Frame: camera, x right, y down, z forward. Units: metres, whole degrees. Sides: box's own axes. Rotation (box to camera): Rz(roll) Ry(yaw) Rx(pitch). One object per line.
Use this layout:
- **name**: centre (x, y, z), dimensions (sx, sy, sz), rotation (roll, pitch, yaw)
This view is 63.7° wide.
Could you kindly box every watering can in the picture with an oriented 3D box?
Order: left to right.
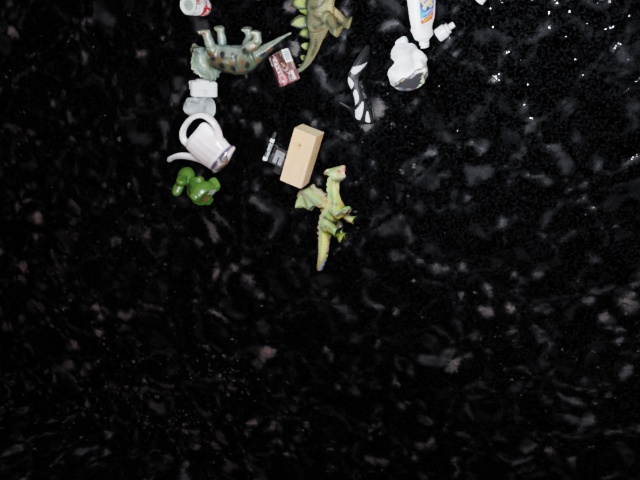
- **watering can**: centre (-0.464, -0.350, 2.011), dimensions (0.223, 0.106, 0.342), rotation (43, 135, -7)

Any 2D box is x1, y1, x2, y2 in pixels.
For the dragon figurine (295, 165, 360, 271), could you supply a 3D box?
- **dragon figurine**: centre (0.006, -0.098, 1.957), dimensions (0.245, 0.123, 0.403), rotation (41, 116, 20)

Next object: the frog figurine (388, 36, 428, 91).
- **frog figurine**: centre (0.280, -0.574, 1.685), dimensions (0.135, 0.122, 0.162), rotation (-34, 61, 35)
